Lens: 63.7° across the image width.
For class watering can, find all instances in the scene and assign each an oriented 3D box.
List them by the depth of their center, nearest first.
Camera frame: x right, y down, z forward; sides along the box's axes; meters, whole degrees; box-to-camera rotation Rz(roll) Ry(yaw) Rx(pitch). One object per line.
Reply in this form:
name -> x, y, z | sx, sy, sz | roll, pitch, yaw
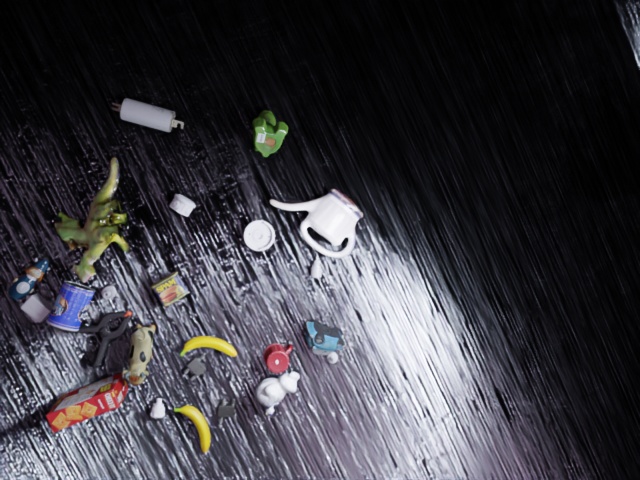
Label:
watering can -> 0.006, -0.094, 1.865 | 0.346, 0.104, 0.225 | 41, 83, -9

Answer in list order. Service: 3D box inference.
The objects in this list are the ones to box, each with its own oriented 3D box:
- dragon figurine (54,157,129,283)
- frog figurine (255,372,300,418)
dragon figurine -> -0.775, -0.064, 1.730 | 0.243, 0.121, 0.413 | -7, 83, -2
frog figurine -> -0.153, 0.522, 1.825 | 0.124, 0.138, 0.158 | 37, 105, 18
